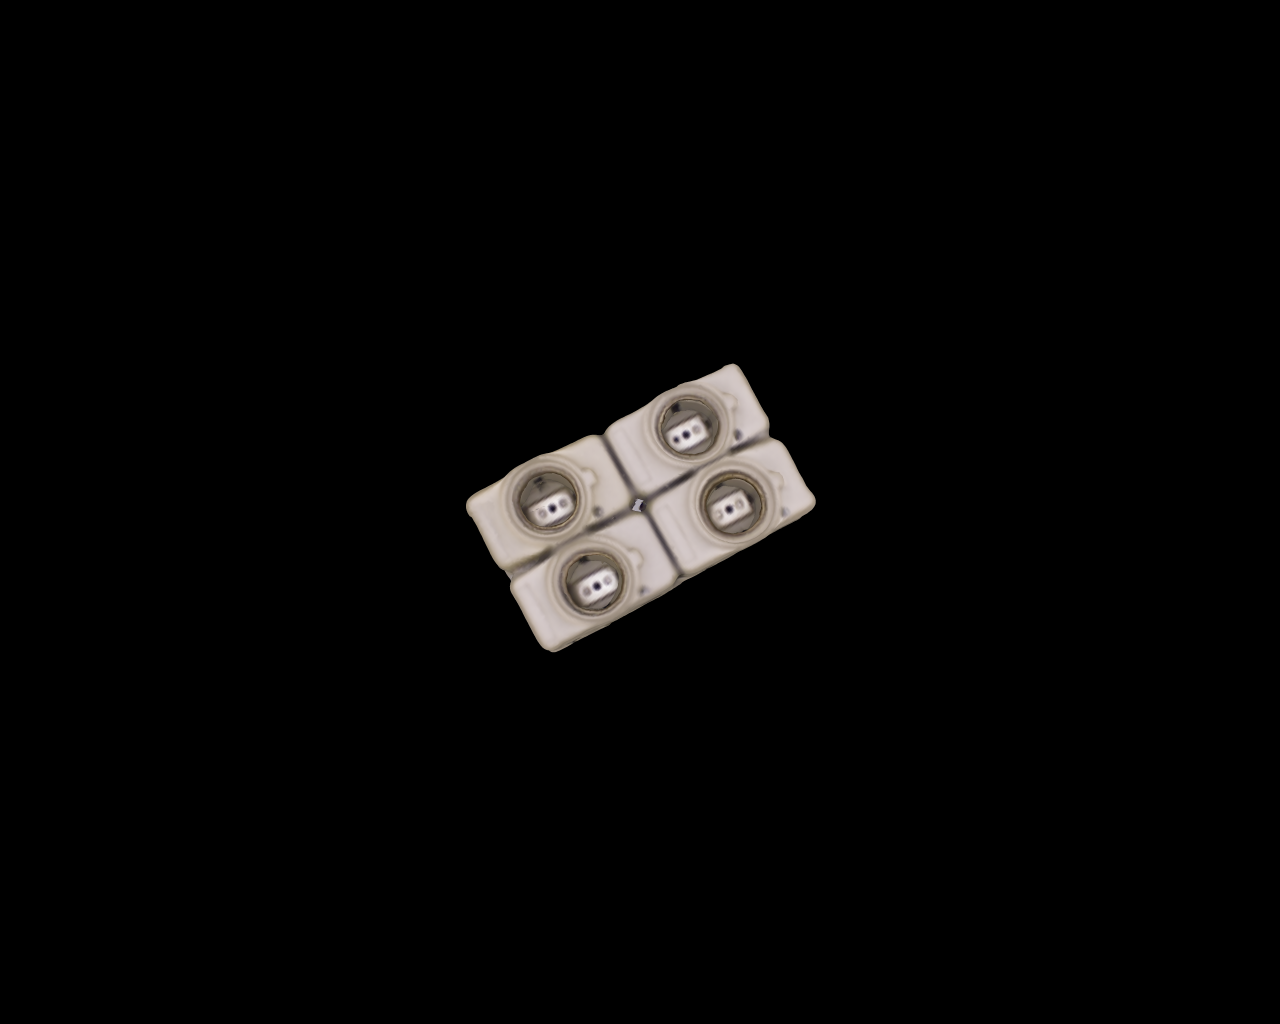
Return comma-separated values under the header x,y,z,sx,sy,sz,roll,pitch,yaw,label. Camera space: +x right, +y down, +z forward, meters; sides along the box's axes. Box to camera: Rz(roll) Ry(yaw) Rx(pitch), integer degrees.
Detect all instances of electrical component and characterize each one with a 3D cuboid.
x,y,z,sx,sy,sz,roll,pitch,yaw,label
0.001,-0.003,0.650,0.186,0.105,0.060,-28,-7,-4,electrical component
